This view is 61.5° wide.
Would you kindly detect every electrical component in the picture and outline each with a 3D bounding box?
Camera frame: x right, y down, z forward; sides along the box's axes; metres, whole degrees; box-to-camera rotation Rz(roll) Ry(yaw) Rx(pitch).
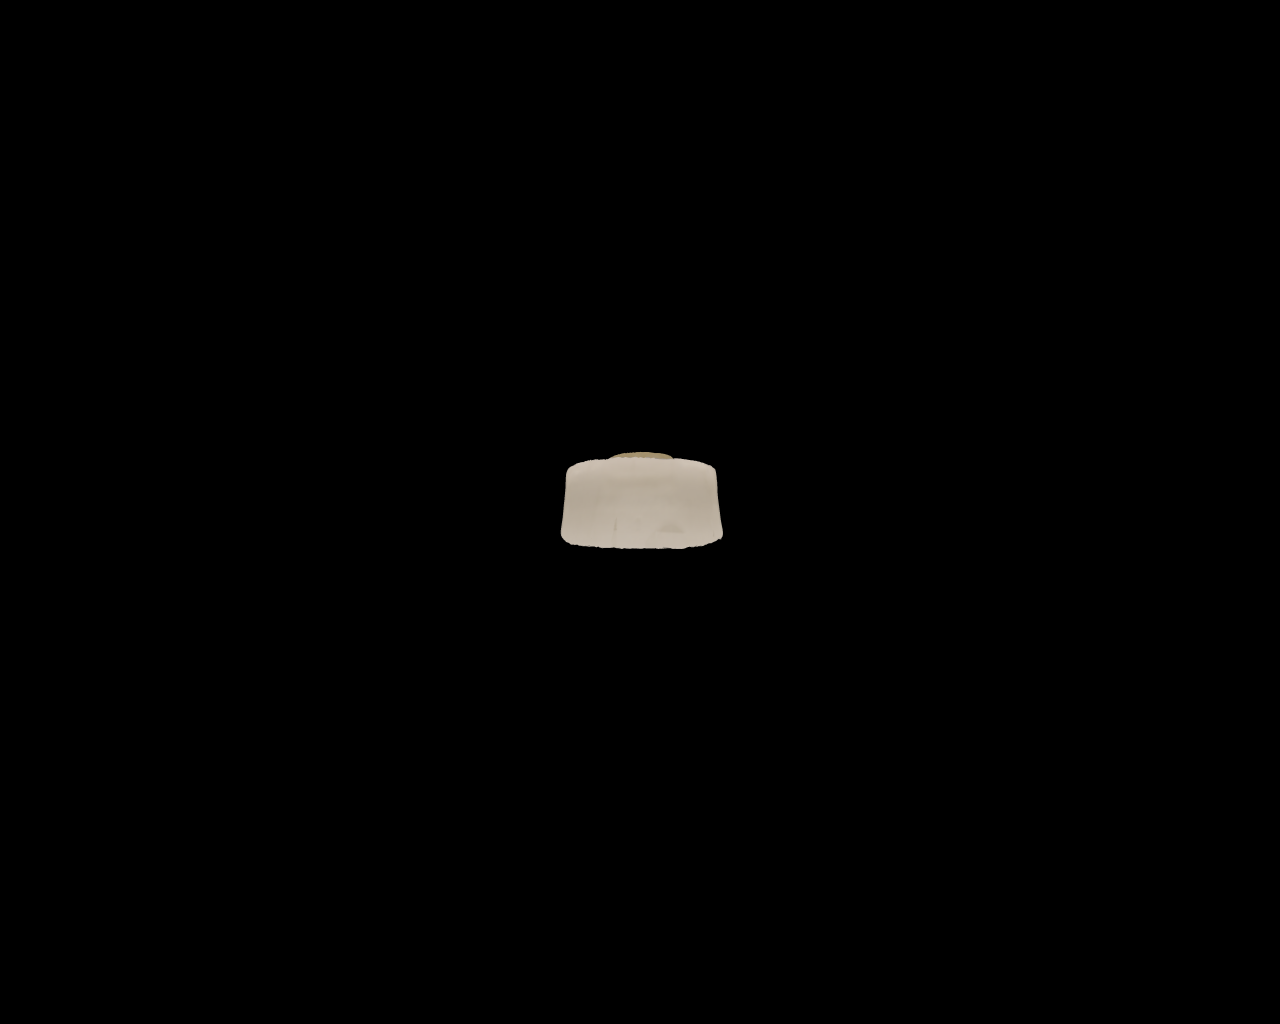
[{"bbox_3d":[0.001,-0.003,0.650,0.099,0.064,0.099,0,-6,0],"label":"electrical component"}]
